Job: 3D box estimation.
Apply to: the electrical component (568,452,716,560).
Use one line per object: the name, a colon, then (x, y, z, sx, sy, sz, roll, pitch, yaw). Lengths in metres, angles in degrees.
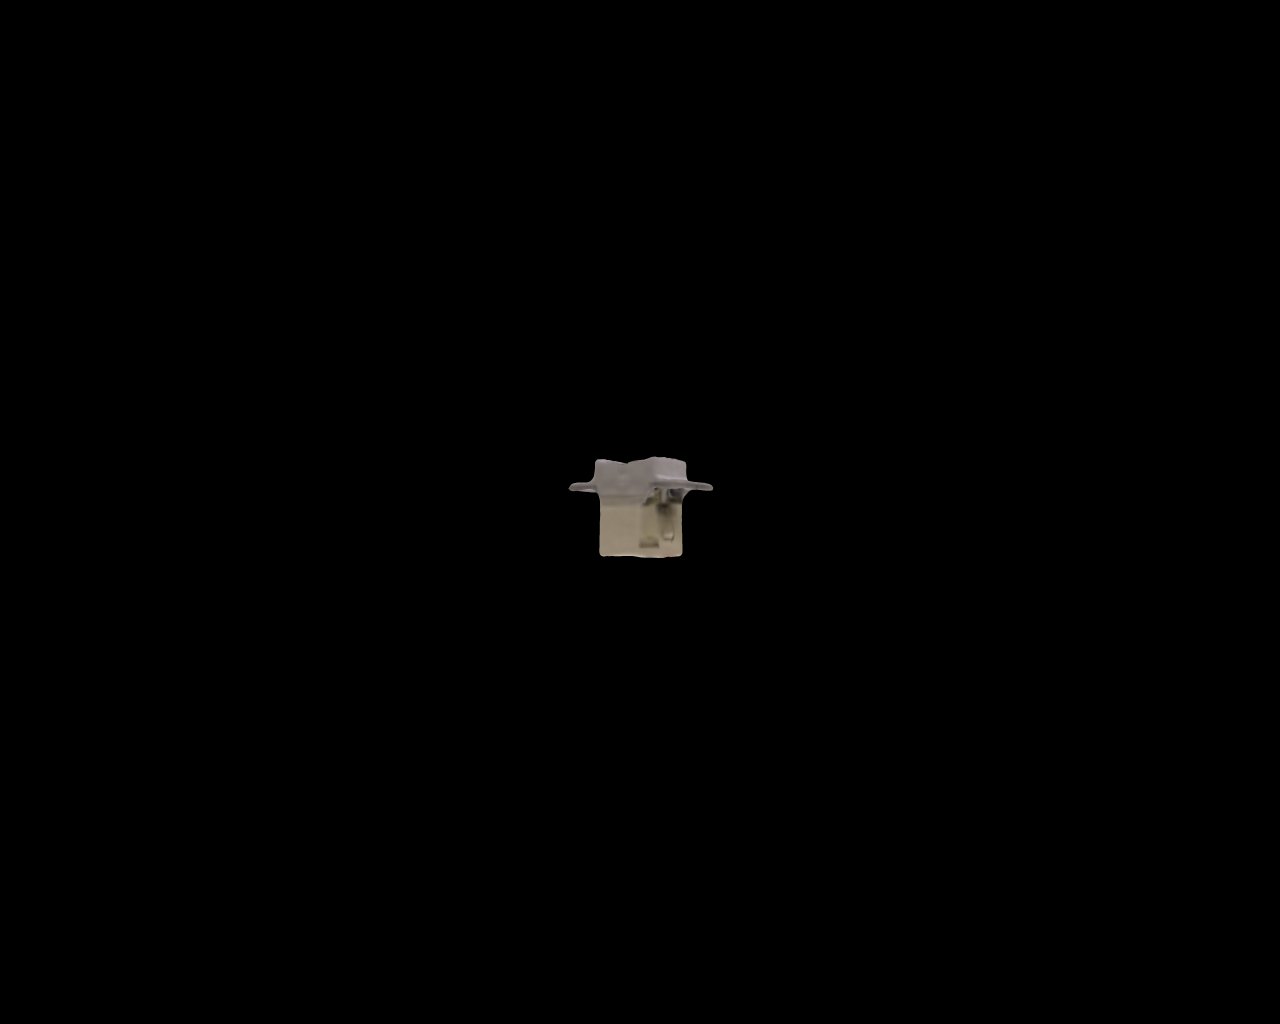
electrical component: (0.001, -0.003, 0.650, 0.081, 0.063, 0.042, -1, -2, 34)
